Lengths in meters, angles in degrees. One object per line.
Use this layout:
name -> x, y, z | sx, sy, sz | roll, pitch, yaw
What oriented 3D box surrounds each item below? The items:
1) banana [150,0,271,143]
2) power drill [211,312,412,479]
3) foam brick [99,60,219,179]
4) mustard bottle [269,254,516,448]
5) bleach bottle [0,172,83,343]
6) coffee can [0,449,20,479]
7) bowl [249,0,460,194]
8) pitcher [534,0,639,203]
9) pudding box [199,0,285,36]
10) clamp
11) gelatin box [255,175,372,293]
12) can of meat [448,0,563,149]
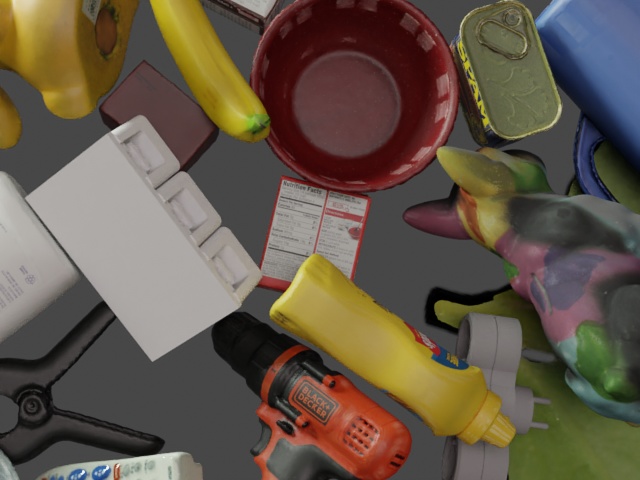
banana -> -0.081, -0.137, 0.785 | 0.037, 0.070, 0.198 | -20, 61, -26
power drill -> -0.049, 0.163, 0.768 | 0.185, 0.057, 0.187 | 33, 91, 34
foam brick -> -0.122, -0.089, 0.814 | 0.078, 0.051, 0.053 | 41, 80, 0
mustard bottle -> 0.056, 0.086, 0.758 | 0.191, 0.096, 0.058 | 36, 90, 1
bleach bottle -> -0.302, 0.063, 0.774 | 0.250, 0.068, 0.102 | -36, 88, -6
coffee can -> -0.286, 0.199, 0.722 | 0.103, 0.103, 0.140 | 37, 95, -1
bowl -> 0.024, -0.112, 0.830 | 0.162, 0.055, 0.162 | 1, 83, -6
pitcher -> 0.270, -0.100, 0.826 | 0.243, 0.145, 0.149 | 45, 66, 4
pudding box -> -0.057, -0.232, 0.845 | 0.090, 0.039, 0.113 | 27, 79, -1
clamp -> -0.206, 0.110, 0.789 | 0.171, 0.039, 0.120 | -6, 81, -7
gelatin box -> -0.005, 0.001, 0.827 | 0.073, 0.030, 0.089 | 13, 83, -3
can of meat -> 0.139, -0.124, 0.826 | 0.057, 0.084, 0.102 | -19, 89, -4
